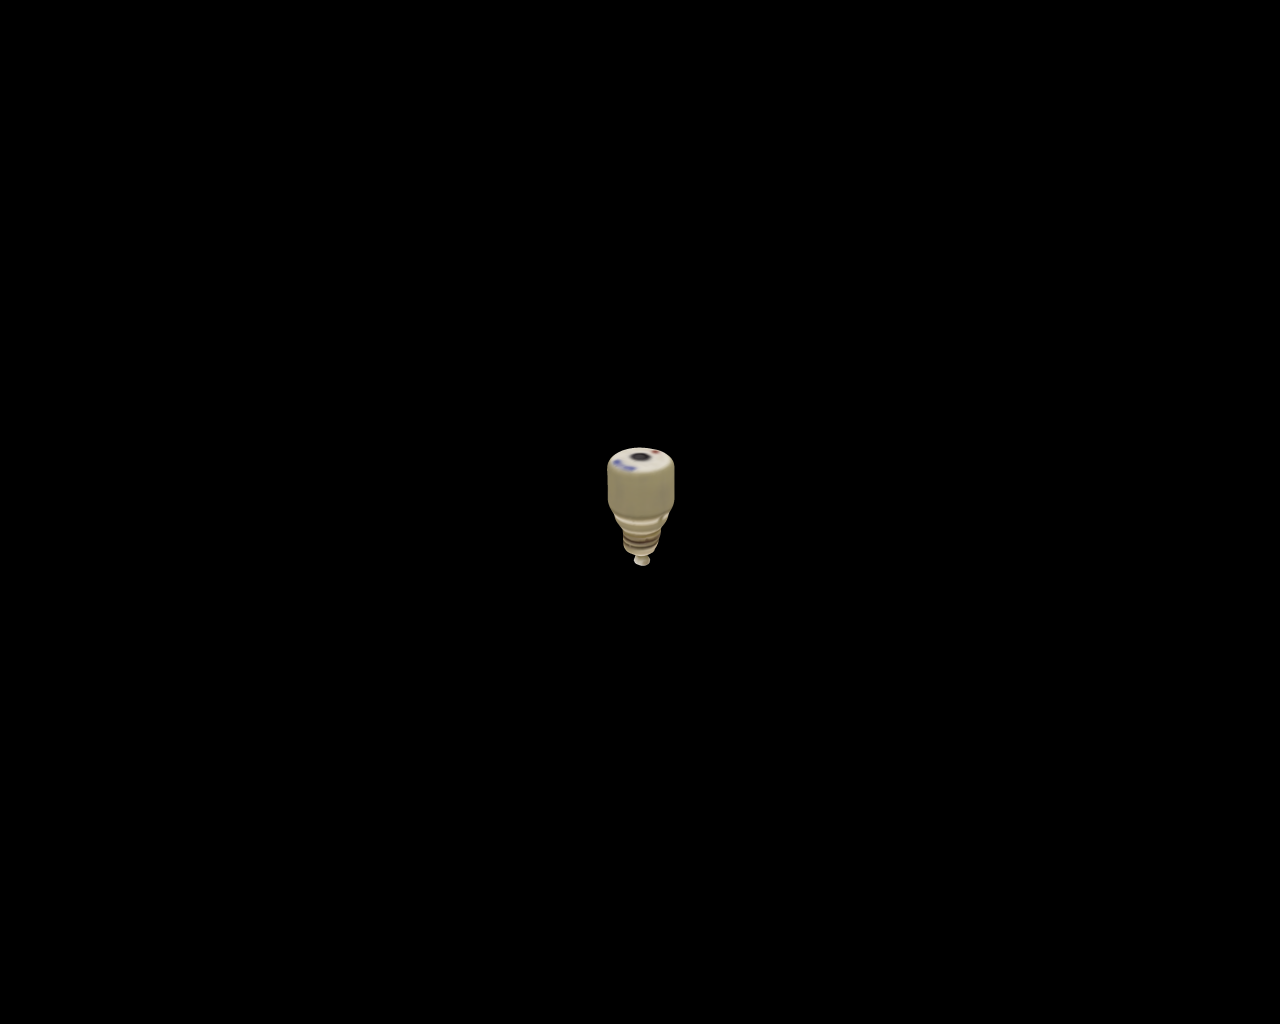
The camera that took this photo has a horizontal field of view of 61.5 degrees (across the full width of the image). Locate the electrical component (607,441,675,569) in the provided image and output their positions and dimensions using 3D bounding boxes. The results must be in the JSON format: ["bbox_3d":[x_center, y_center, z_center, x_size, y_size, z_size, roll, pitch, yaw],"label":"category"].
[{"bbox_3d":[0.001,-0.003,0.650,0.040,0.078,0.040,0,27,0],"label":"electrical component"}]
